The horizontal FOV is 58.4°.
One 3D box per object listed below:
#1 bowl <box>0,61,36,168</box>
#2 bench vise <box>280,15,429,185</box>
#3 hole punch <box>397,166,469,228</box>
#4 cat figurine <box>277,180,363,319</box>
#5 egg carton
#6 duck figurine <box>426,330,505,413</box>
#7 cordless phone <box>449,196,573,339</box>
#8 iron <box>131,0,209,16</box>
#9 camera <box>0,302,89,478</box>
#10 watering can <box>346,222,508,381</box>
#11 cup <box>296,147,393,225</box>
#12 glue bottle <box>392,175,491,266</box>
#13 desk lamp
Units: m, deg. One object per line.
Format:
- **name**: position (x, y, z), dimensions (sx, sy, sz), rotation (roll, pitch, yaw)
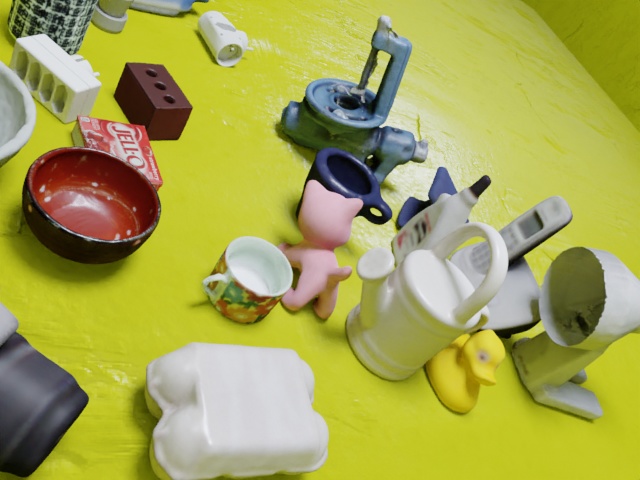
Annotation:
- **bowl**: position (-0.328, -0.097, 0.465), dimensions (0.168, 0.074, 0.167), rotation (24, 39, -21)
- **bench vise**: position (0.077, -0.194, 0.808), dimensions (0.208, 0.219, 0.121), rotation (15, 43, -31)
- **hole punch**: position (0.184, -0.043, 0.855), dimensions (0.101, 0.091, 0.109), rotation (37, 36, -4)
- **cat figurine**: position (0.006, 0.002, 0.625), dimensions (0.067, 0.117, 0.127), rotation (15, 43, -31)
- **egg carton**: position (-0.065, 0.139, 0.459), dimensions (0.151, 0.069, 0.107), rotation (11, 45, -35)
- **duck figurine**: position (0.175, 0.136, 0.665), dimensions (0.078, 0.086, 0.104), rotation (25, 39, -21)
- **cordless phone**: position (0.271, 0.036, 0.771), dimensions (0.094, 0.184, 0.147), rotation (16, 43, -30)
- **iron**: position (-0.263, -0.416, 0.800), dimensions (0.259, 0.141, 0.118), rotation (-13, 61, -48)
- **camera**: position (-0.221, 0.089, 0.344), dimensions (0.137, 0.100, 0.143), rotation (37, 36, -5)
- **watering can**: position (0.114, 0.059, 0.598), dimensions (0.173, 0.193, 0.100), rotation (0, 52, -42)
- **cup**: position (0.024, -0.043, 0.708), dimensions (0.118, 0.094, 0.092), rotation (39, 36, -2)
- **glue bottle**: position (0.159, -0.023, 0.743), dimensions (0.037, 0.173, 0.078), rotation (18, 41, -27)
- **desk lamp**: position (0.348, 0.117, 0.731), dimensions (0.204, 0.213, 0.118), rotation (22, 40, -24)
